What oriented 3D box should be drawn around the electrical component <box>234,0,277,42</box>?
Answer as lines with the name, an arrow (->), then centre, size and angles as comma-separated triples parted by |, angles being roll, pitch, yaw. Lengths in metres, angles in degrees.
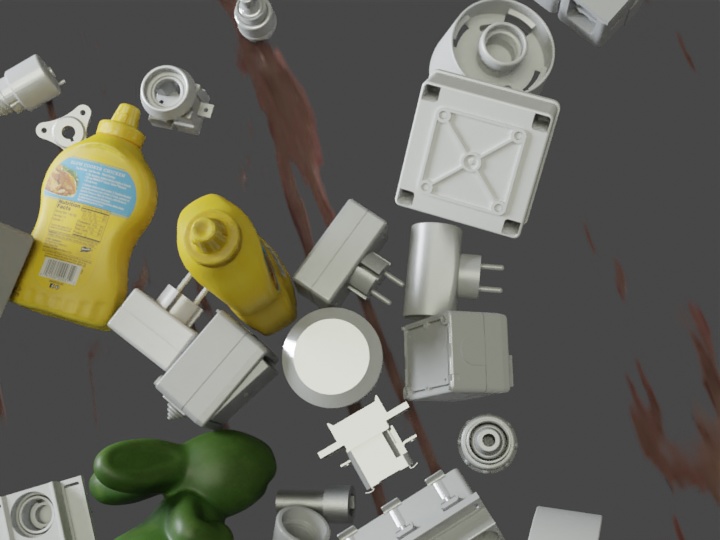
electrical component -> -0.093, -0.224, 0.936 | 0.035, 0.061, 0.035 | -1, 78, 5

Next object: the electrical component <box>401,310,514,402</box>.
electrical component -> 0.075, 0.070, 0.849 | 0.061, 0.096, 0.061 | 4, 77, -23

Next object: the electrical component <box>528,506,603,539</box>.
electrical component -> 0.139, 0.228, 0.798 | 0.060, 0.108, 0.108 | 12, 79, 14

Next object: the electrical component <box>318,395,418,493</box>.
electrical component -> 0.010, 0.139, 0.859 | 0.081, 0.042, 0.063 | -30, 79, -1

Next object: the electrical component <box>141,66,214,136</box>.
electrical component -> -0.161, -0.147, 0.929 | 0.066, 0.055, 0.048 | 13, 79, 8

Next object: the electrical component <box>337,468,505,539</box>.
electrical component -> 0.043, 0.212, 0.826 | 0.121, 0.078, 0.063 | -32, 48, -2

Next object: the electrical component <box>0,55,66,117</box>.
electrical component -> -0.303, -0.158, 0.953 | 0.078, 0.040, 0.040 | -31, 77, -1

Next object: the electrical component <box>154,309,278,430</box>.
electrical component -> -0.116, 0.090, 0.871 | 0.061, 0.061, 0.096 | 39, 84, 11

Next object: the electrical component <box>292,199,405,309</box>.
electrical component -> 0.000, 0.000, 0.884 | 0.076, 0.047, 0.083 | 34, 79, 11

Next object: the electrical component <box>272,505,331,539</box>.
electrical component -> -0.054, 0.222, 0.838 | 0.044, 0.044, 0.065 | 27, 116, 10

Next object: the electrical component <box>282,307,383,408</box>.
electrical component -> -0.020, 0.073, 0.871 | 0.080, 0.051, 0.080 | -1, 78, 5

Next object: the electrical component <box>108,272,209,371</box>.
electrical component -> -0.156, 0.038, 0.894 | 0.066, 0.047, 0.076 | 36, 83, 11

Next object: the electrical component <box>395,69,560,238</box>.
electrical component -> 0.094, -0.094, 0.870 | 0.109, 0.056, 0.108 | 17, 114, 9

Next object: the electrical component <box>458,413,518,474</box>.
electrical component -> 0.100, 0.135, 0.841 | 0.048, 0.062, 0.048 | -1, 78, 5

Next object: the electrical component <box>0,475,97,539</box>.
electrical component -> -0.240, 0.233, 0.851 | 0.079, 0.063, 0.121 | -17, 77, 1

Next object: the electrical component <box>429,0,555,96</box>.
electrical component -> 0.114, -0.179, 0.919 | 0.099, 0.064, 0.099 | 2, 75, -8

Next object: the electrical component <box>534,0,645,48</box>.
electrical component -> 0.178, -0.274, 0.922 | 0.150, 0.061, 0.089 | 41, 84, 12

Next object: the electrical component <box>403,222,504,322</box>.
electrical component -> 0.078, 0.005, 0.881 | 0.079, 0.043, 0.077 | 5, 78, 6

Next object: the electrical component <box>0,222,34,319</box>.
electrical component -> -0.335, 0.004, 0.887 | 0.109, 0.056, 0.108 | 14, 80, 44
